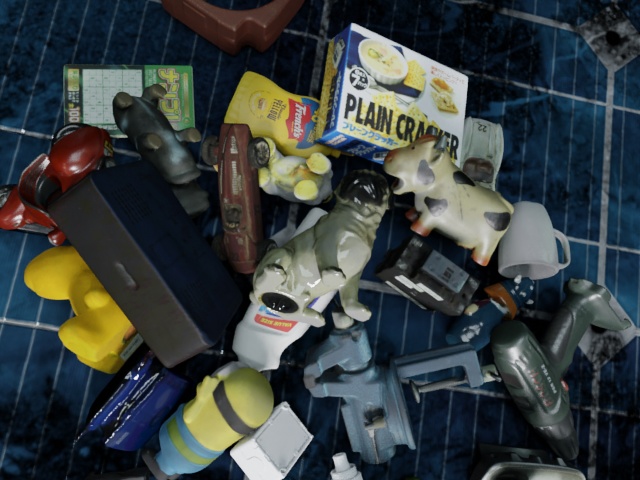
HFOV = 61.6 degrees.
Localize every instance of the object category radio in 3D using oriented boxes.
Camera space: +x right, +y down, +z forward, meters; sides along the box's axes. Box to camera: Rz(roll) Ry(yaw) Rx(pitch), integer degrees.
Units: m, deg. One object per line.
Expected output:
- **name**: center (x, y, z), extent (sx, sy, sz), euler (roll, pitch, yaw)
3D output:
- **radio**: center (-0.194, 0.021, 0.638), extent (0.073, 0.131, 0.229), euler (-28, 101, 19)

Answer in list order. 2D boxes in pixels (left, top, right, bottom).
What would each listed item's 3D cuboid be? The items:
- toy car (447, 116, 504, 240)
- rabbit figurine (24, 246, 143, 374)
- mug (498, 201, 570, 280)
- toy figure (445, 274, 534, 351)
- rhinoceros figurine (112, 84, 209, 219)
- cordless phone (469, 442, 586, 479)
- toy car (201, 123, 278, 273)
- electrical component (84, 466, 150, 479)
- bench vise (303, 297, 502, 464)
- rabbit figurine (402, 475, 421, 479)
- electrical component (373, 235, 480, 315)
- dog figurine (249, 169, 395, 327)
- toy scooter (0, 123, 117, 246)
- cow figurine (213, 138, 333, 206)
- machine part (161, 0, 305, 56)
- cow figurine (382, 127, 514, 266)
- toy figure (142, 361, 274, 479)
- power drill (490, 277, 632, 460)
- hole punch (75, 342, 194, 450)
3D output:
- **toy car**: center (0.232, -0.088, 0.814), extent (0.073, 0.056, 0.201), euler (11, 78, -8)
- **rabbit figurine**: center (-0.288, 0.058, 0.676), extent (0.173, 0.121, 0.162), euler (29, 73, 13)
- **mug**: center (0.321, -0.001, 0.803), extent (0.110, 0.080, 0.107), euler (4, 71, -3)
- **toy figure**: center (0.249, 0.103, 0.783), extent (0.154, 0.064, 0.058), euler (-38, 52, -18)
- **rhinoceros figurine**: center (-0.214, -0.115, 0.718), extent (0.073, 0.112, 0.190), euler (-30, 85, -42)
- **cordless phone**: center (0.288, 0.320, 0.687), extent (0.147, 0.184, 0.088), euler (9, 74, -8)
- **toy car**: center (-0.107, -0.049, 0.703), extent (0.089, 0.053, 0.201), euler (10, 115, 28)
- **electrical component**: center (-0.232, 0.324, 0.669), extent (0.119, 0.048, 0.074), euler (-5, 82, -11)
- **bench vise**: center (0.107, 0.176, 0.705), extent (0.241, 0.129, 0.223), euler (-14, 90, 6)
- **rabbit figurine**: center (0.091, 0.370, 0.652), extent (0.159, 0.170, 0.121), euler (-2, 80, -11)
- **electrical component**: center (0.147, 0.051, 0.737), extent (0.115, 0.134, 0.058), euler (34, 77, -5)
- **dog figurine**: center (0.002, 0.000, 0.688), extent (0.173, 0.121, 0.190), euler (-1, 50, 20)
- **toy scooter**: center (-0.330, -0.064, 0.692), extent (0.184, 0.075, 0.135), euler (-44, 57, -9)
- **cow figurine**: center (-0.064, -0.095, 0.758), extent (0.167, 0.098, 0.068), euler (17, 83, 13)
- **machine part**: center (-0.126, -0.393, 0.795), extent (0.201, 0.087, 0.201), euler (33, 78, -2)
- **cow figurine**: center (0.171, -0.064, 0.721), extent (0.195, 0.085, 0.127), euler (27, 108, -11)
- **toy figure**: center (-0.134, 0.228, 0.666), extent (0.089, 0.082, 0.180), euler (43, 96, 4)
- **power drill**: center (0.352, 0.172, 0.774), extent (0.207, 0.086, 0.232), euler (-44, 107, -10)
- **hole punch**: center (-0.220, 0.198, 0.664), extent (0.092, 0.116, 0.142), euler (44, 76, -8)
